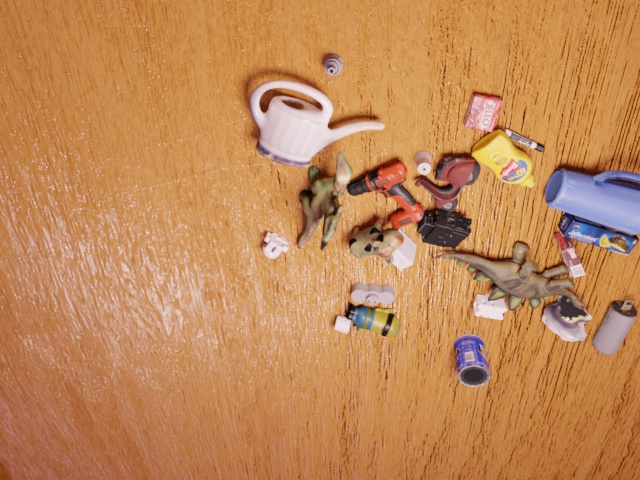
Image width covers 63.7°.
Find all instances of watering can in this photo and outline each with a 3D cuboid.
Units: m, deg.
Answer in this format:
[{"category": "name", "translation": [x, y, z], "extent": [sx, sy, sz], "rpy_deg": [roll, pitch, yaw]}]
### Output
[{"category": "watering can", "translation": [-0.026, -0.283, 1.343], "extent": [0.347, 0.106, 0.219], "rpy_deg": [20, 126, -9]}]

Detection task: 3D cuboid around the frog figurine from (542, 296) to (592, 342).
[{"category": "frog figurine", "translation": [0.764, 0.269, 1.615], "extent": [0.138, 0.125, 0.155], "rpy_deg": [27, 141, 29]}]

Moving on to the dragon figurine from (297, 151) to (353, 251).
[{"category": "dragon figurine", "translation": [0.004, -0.071, 1.404], "extent": [0.122, 0.248, 0.401], "rpy_deg": [14, 123, -9]}]
